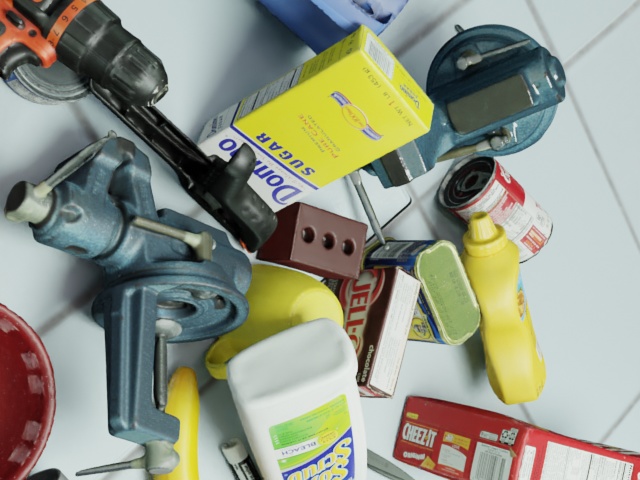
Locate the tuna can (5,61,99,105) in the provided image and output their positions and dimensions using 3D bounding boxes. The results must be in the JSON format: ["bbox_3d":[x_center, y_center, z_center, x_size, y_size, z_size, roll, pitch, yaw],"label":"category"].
[{"bbox_3d":[-0.204,-0.146,0.814,0.085,0.034,0.086,0,90,-35],"label":"tuna can"}]

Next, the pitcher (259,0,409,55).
[{"bbox_3d":[-0.036,-0.261,0.867,0.242,0.149,0.145,35,71,-26],"label":"pitcher"}]

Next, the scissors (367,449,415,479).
[{"bbox_3d":[0.012,0.201,0.975,0.201,0.016,0.096,50,62,-23],"label":"scissors"}]

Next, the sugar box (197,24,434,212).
[{"bbox_3d":[-0.006,-0.092,0.868,0.093,0.176,0.048,46,34,-25],"label":"sugar box"}]

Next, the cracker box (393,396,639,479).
[{"bbox_3d":[0.205,0.212,1.021,0.213,0.164,0.072,19,81,-33],"label":"cracker box"}]

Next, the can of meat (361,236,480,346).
[{"bbox_3d":[0.093,0.048,0.991,0.057,0.084,0.102,-34,109,-31],"label":"can of meat"}]

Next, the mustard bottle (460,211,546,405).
[{"bbox_3d":[0.172,0.058,1.024,0.096,0.058,0.191,-77,153,-58],"label":"mustard bottle"}]

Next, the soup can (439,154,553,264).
[{"bbox_3d":[0.175,-0.030,1.058,0.102,0.069,0.068,41,68,-28],"label":"soup can"}]

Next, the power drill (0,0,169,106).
[{"bbox_3d":[-0.221,-0.107,0.718,0.184,0.057,0.187,38,69,3],"label":"power drill"}]

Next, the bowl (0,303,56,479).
[{"bbox_3d":[-0.271,0.115,0.750,0.161,0.055,0.162,-1,91,-40],"label":"bowl"}]

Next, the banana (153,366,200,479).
[{"bbox_3d":[-0.108,0.207,0.884,0.069,0.037,0.198,-33,113,-57],"label":"banana"}]

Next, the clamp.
[{"bbox_3d":[-0.078,-0.044,0.834,0.036,0.165,0.210,-51,142,-12],"label":"clamp"}]

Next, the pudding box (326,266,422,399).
[{"bbox_3d":[0.035,0.082,0.939,0.039,0.090,0.113,27,67,-35],"label":"pudding box"}]

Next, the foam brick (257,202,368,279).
[{"bbox_3d":[-0.006,0.001,0.941,0.078,0.051,0.053,16,81,-34],"label":"foam brick"}]

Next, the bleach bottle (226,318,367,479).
[{"bbox_3d":[0.000,0.178,0.889,0.102,0.068,0.251,-22,134,-6],"label":"bleach bottle"}]

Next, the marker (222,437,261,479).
[{"bbox_3d":[-0.052,0.226,0.930,0.020,0.020,0.121,-35,109,-30],"label":"marker"}]
